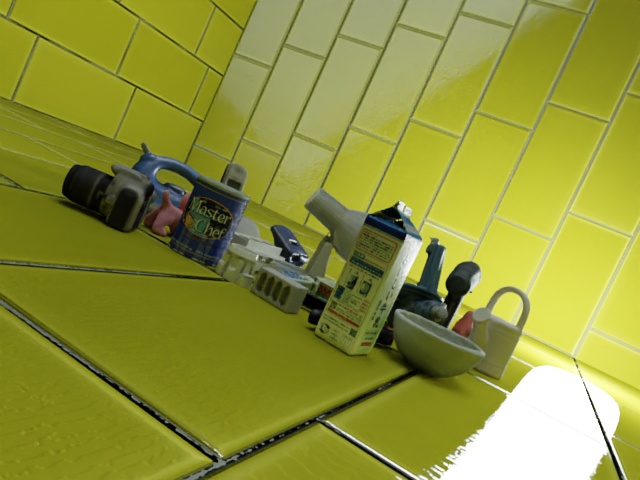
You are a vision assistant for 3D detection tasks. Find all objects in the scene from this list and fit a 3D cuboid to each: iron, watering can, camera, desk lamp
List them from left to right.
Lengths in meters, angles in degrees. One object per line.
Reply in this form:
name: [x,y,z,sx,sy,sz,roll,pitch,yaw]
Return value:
camera: [-0.370,-0.089,1.016,0.137,0.101,0.143,24,4,-10]
iron: [-0.328,-0.114,1.325,0.259,0.141,0.118,23,4,-29]
desk lamp: [0.012,0.005,1.295,0.203,0.213,0.118,24,4,-11]
watering can: [0.383,0.191,1.234,0.100,0.194,0.173,26,4,25]

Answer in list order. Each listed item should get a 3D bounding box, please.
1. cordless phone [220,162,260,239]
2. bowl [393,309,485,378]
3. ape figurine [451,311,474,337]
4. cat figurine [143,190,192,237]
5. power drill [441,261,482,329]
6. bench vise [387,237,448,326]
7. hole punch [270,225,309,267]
cordless phone: [-0.177,-0.062,1.233,0.148,0.185,0.093,21,5,-41]
bowl: [0.189,0.186,0.973,0.167,0.075,0.167,25,4,-1]
ape figurine: [0.374,0.226,1.467,0.076,0.092,0.077,23,4,-25]
cat figurine: [-0.268,-0.060,1.134,0.067,0.118,0.128,28,5,39]
power drill: [0.319,0.144,1.365,0.075,0.208,0.230,26,4,17]
bench vise: [0.232,0.109,1.209,0.122,0.220,0.206,22,4,-33]
hole punch: [-0.078,0.022,1.414,0.100,0.091,0.109,26,4,26]
